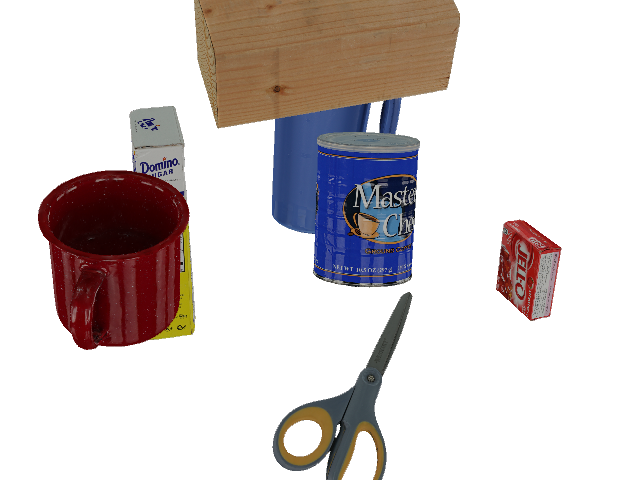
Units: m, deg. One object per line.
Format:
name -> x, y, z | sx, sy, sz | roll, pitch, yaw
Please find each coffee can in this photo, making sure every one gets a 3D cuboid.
coffee can -> 0.045, -0.034, 1.077 | 0.103, 0.140, 0.103 | 2, 13, -1

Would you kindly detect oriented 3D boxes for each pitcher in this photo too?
pitcher -> 0.008, -0.134, 1.404 | 0.144, 0.243, 0.149 | -2, 24, -18

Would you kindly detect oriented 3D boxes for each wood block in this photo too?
wood block -> 0.003, -0.172, 0.909 | 0.206, 0.090, 0.091 | -11, -35, -11

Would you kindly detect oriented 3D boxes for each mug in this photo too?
mug -> -0.133, 0.021, 0.679 | 0.093, 0.081, 0.117 | 8, 38, 2

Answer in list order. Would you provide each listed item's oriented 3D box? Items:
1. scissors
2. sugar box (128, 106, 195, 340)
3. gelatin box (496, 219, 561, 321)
scissors -> 0.019, 0.114, 0.843 | 0.096, 0.201, 0.016 | 13, -38, -5
sugar box -> -0.134, -0.015, 0.898 | 0.048, 0.176, 0.093 | -7, 27, -9
gelatin box -> 0.227, 0.032, 1.175 | 0.030, 0.089, 0.073 | -10, 30, -21
